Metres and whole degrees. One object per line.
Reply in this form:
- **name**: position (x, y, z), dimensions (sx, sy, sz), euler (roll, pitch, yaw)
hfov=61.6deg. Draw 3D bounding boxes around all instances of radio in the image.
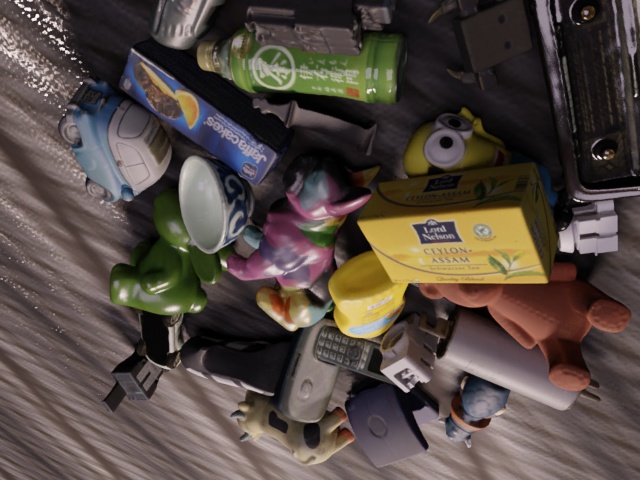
- **radio**: position (0.270, -0.150, 0.477), dimensions (0.131, 0.073, 0.229), euler (-10, 118, 26)

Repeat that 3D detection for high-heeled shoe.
- **high-heeled shoe**: position (-0.106, 0.208, 0.877), dimensions (0.249, 0.086, 0.145), euler (17, 158, -9)

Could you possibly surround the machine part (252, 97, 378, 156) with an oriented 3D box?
- **machine part**: position (-0.004, -0.132, 0.600), dimensions (0.139, 0.084, 0.039), euler (17, 95, -2)

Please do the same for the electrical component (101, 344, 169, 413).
- **electrical component**: position (-0.328, 0.246, 0.944), dimensions (0.048, 0.119, 0.074), euler (-9, 117, 26)

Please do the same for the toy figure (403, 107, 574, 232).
- **toy figure**: position (0.174, -0.063, 0.570), dimensions (0.180, 0.082, 0.089), euler (28, 132, -4)

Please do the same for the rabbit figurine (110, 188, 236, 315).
- **rabbit figurine**: position (-0.201, 0.018, 0.746), dimensions (0.159, 0.121, 0.170), euler (22, 113, 8)

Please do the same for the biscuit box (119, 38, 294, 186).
- **biscuit box**: position (-0.131, -0.152, 0.634), dimensions (0.202, 0.063, 0.059), euler (35, 128, -5)

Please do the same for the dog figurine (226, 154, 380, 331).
- **dog figurine**: position (-0.001, -0.002, 0.663), dimensions (0.219, 0.108, 0.191), euler (-33, 106, 32)

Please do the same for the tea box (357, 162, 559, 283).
- **tea box**: position (0.136, -0.011, 0.535), dimensions (0.170, 0.068, 0.098), euler (-4, 132, 41)

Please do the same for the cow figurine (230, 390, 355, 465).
- **cow figurine**: position (-0.055, 0.291, 0.864), dimensions (0.195, 0.127, 0.085), euler (21, 132, 46)

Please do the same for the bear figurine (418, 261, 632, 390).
- **bear figurine**: position (0.218, 0.064, 0.614), dimensions (0.196, 0.132, 0.120), euler (23, 111, -2)

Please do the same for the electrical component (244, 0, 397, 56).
- **electrical component**: position (0.006, -0.236, 0.495), dimensions (0.134, 0.058, 0.114), euler (9, 89, 15)

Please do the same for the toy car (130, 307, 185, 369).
- **toy car**: position (-0.262, 0.143, 0.884), dimensions (0.074, 0.056, 0.201), euler (20, 133, 10)

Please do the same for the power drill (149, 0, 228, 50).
- **power drill**: position (-0.161, -0.324, 0.526), dimensions (0.207, 0.086, 0.232), euler (26, 131, -7)

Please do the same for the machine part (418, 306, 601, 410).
- **machine part**: position (0.242, 0.151, 0.691), dimensions (0.243, 0.079, 0.079), euler (22, 128, 4)

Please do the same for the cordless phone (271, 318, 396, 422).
- **cordless phone**: position (0.034, 0.199, 0.772), dimensions (0.184, 0.146, 0.088), euler (19, 168, -3)

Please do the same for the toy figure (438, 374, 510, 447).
- **toy figure**: position (0.224, 0.240, 0.772), dimensions (0.058, 0.064, 0.154), euler (-5, 136, -22)

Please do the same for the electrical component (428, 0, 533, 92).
- **electrical component**: position (0.153, -0.197, 0.512), dimensions (0.078, 0.045, 0.102), euler (-30, 115, 4)

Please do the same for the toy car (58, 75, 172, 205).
- **toy car**: position (-0.236, -0.118, 0.658), dimensions (0.103, 0.109, 0.161), euler (7, 143, 8)

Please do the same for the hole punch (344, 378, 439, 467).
- **hole punch**: position (0.105, 0.273, 0.822), dimensions (0.115, 0.092, 0.142), euler (46, 129, -8)
